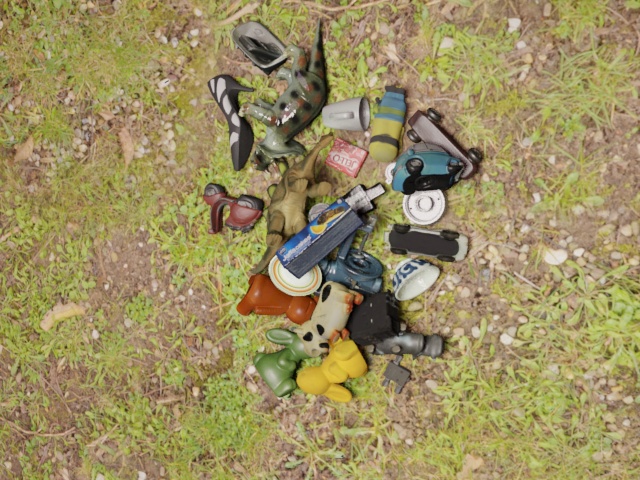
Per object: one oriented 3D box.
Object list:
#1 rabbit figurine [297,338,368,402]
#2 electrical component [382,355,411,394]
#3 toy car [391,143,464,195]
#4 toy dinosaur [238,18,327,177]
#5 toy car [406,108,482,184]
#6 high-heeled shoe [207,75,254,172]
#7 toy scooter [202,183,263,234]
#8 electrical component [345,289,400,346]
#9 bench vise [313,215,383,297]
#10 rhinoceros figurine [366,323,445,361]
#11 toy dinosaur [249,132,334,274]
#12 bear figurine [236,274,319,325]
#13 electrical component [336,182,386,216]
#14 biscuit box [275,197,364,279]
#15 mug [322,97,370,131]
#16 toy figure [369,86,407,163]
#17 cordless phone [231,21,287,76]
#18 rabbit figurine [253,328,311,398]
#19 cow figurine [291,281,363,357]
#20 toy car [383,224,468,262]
[{"bbox_3d":[0.025,0.326,1.341,0.173,0.122,0.162,-30,122,-13],"label":"rabbit figurine"},{"bbox_3d":[0.195,0.334,1.346,0.063,0.021,0.094,27,99,14],"label":"electrical component"},{"bbox_3d":[0.238,-0.171,1.221,0.162,0.109,0.103,-6,62,-3],"label":"toy car"},{"bbox_3d":[-0.059,-0.343,1.345,0.192,0.131,0.404,38,98,-3],"label":"toy dinosaur"},{"bbox_3d":[0.292,-0.224,1.269,0.202,0.053,0.089,48,125,11],"label":"toy car"},{"bbox_3d":[-0.250,-0.312,1.422,0.145,0.086,0.248,11,93,21],"label":"high-heeled shoe"},{"bbox_3d":[-0.241,-0.067,1.433,0.184,0.075,0.135,19,98,18],"label":"toy scooter"},{"bbox_3d":[0.122,0.189,1.288,0.134,0.058,0.115,-22,48,29],"label":"electrical component"},{"bbox_3d":[0.066,0.035,1.308,0.224,0.129,0.240,25,118,7],"label":"bench vise"},{"bbox_3d":[0.203,0.253,1.296,0.190,0.112,0.073,-5,57,30],"label":"rhinoceros figurine"},{"bbox_3d":[-0.081,-0.063,1.302,0.105,0.199,0.471,18,119,-22],"label":"toy dinosaur"},{"bbox_3d":[-0.099,0.163,1.395,0.196,0.132,0.120,26,64,-14],"label":"bear figurine"},{"bbox_3d":[0.107,-0.103,1.335,0.119,0.048,0.075,-34,83,16],"label":"electrical component"},{"bbox_3d":[-0.002,-0.004,1.208,0.202,0.062,0.059,-41,42,4],"label":"biscuit box"},{"bbox_3d":[0.056,-0.302,1.315,0.107,0.109,0.080,1,111,27],"label":"mug"},{"bbox_3d":[0.161,-0.277,1.288,0.082,0.089,0.180,16,100,22],"label":"toy figure"},{"bbox_3d":[-0.173,-0.489,1.331,0.146,0.184,0.088,48,109,9],"label":"cordless phone"},{"bbox_3d":[-0.078,0.299,1.400,0.170,0.121,0.159,-40,74,-3],"label":"rabbit figurine"},{"bbox_3d":[0.010,0.190,1.275,0.127,0.085,0.194,29,104,35],"label":"cow figurine"},{"bbox_3d":[0.253,0.006,1.293,0.202,0.056,0.073,9,103,18],"label":"toy car"}]
